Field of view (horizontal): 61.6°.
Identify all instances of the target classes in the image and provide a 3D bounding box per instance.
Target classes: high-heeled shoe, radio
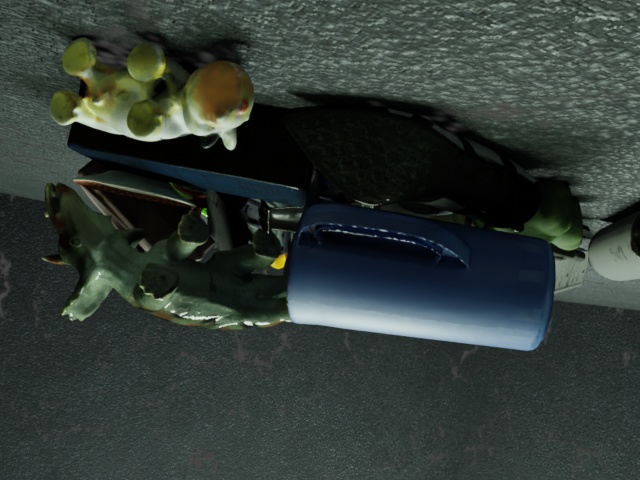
[{"bbox_3d":[0.093,-0.076,0.496,0.249,0.086,0.145,27,-155,-2],"label":"high-heeled shoe"},{"bbox_3d":[-0.116,-0.093,0.548,0.230,0.073,0.131,12,176,2],"label":"radio"}]

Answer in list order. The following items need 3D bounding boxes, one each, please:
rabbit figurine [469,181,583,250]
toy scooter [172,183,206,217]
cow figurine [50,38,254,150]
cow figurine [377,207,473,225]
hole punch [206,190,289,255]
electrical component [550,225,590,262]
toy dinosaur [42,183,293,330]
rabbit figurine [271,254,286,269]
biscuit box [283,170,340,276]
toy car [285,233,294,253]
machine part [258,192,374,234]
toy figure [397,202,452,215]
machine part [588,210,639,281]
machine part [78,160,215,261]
[{"bbox_3d":[0.207,0.022,0.614,0.159,0.170,0.121,7,173,27],"label":"rabbit figurine"},{"bbox_3d":[-0.154,-0.061,0.869,0.184,0.075,0.135,18,158,-21],"label":"toy scooter"},{"bbox_3d":[-0.114,-0.105,0.418,0.168,0.068,0.098,12,-178,22],"label":"cow figurine"},{"bbox_3d":[0.151,-0.021,0.750,0.195,0.085,0.127,7,169,12],"label":"cow figurine"},{"bbox_3d":[-0.104,-0.030,0.766,0.092,0.142,0.116,-26,-127,-27],"label":"hole punch"},{"bbox_3d":[0.314,-0.005,0.702,0.094,0.063,0.021,14,174,-26],"label":"electrical component"},{"bbox_3d":[-0.147,0.058,0.675,0.404,0.131,0.192,22,150,-35],"label":"toy dinosaur"},{"bbox_3d":[-0.058,-0.014,1.131,0.163,0.122,0.173,5,155,24],"label":"rabbit figurine"},{"bbox_3d":[-0.002,-0.002,0.746,0.059,0.063,0.202,12,133,-10],"label":"biscuit box"},{"bbox_3d":[0.002,-0.030,0.842,0.162,0.109,0.103,10,-150,-9],"label":"toy car"},{"bbox_3d":[-0.007,-0.026,0.648,0.139,0.039,0.084,4,141,-19],"label":"machine part"},{"bbox_3d":[0.077,-0.066,0.558,0.154,0.058,0.064,13,144,-17],"label":"toy figure"},{"bbox_3d":[0.376,0.007,0.630,0.079,0.079,0.243,9,176,13],"label":"machine part"},{"bbox_3d":[-0.261,-0.040,0.795,0.201,0.087,0.201,50,162,-16],"label":"machine part"}]
